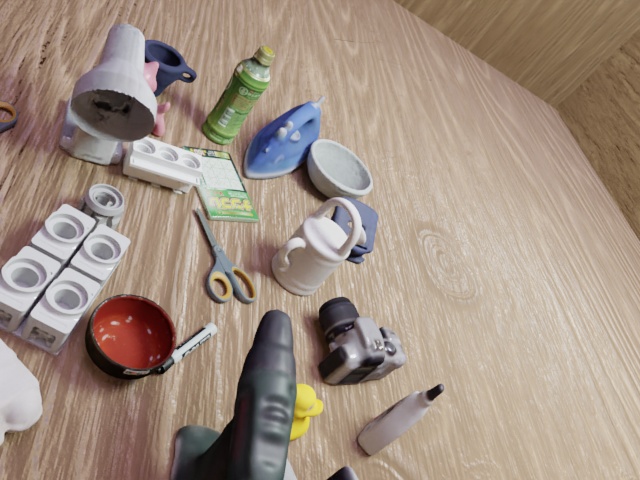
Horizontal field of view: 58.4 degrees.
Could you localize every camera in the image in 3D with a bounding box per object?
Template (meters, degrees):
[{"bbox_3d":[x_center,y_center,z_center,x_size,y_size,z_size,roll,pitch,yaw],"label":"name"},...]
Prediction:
[{"bbox_3d":[0.065,0.163,0.974,0.144,0.100,0.136,6,48,-40],"label":"camera"}]

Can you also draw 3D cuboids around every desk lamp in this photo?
[{"bbox_3d":[-0.334,-0.219,0.901,0.118,0.213,0.203,16,43,-32],"label":"desk lamp"}]

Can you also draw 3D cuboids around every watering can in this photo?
[{"bbox_3d":[0.008,0.002,1.010,0.101,0.193,0.173,45,35,5],"label":"watering can"}]

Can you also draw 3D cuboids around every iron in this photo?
[{"bbox_3d":[-0.068,-0.226,1.225,0.119,0.141,0.259,40,35,-2],"label":"iron"}]

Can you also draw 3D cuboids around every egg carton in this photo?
[{"bbox_3d":[-0.370,0.153,0.599,0.150,0.069,0.107,45,35,4],"label":"egg carton"}]

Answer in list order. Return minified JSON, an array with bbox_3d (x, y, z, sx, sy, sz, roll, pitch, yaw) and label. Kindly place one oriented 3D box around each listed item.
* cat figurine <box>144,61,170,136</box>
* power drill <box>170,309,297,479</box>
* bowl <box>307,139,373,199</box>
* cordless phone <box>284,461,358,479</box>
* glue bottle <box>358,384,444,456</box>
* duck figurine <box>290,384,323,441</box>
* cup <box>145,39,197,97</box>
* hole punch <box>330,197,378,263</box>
[{"bbox_3d":[-0.322,-0.271,1.051,0.127,0.117,0.067,49,36,10],"label":"cat figurine"},{"bbox_3d":[-0.096,0.220,0.667,0.076,0.208,0.229,22,39,-25],"label":"power drill"},{"bbox_3d":[0.032,-0.144,1.291,0.168,0.074,0.167,26,38,-22],"label":"bowl"},{"bbox_3d":[-0.017,0.290,0.689,0.094,0.184,0.147,-5,56,-46],"label":"cordless phone"},{"bbox_3d":[0.130,0.262,0.868,0.037,0.173,0.078,47,35,7],"label":"glue bottle"},{"bbox_3d":[-0.045,0.233,0.808,0.105,0.086,0.077,25,38,-23],"label":"duck figurine"},{"bbox_3d":[-0.313,-0.327,1.139,0.118,0.094,0.091,23,39,-25],"label":"cup"},{"bbox_3d":[0.066,-0.020,1.178,0.109,0.091,0.101,22,40,-26],"label":"hole punch"}]
